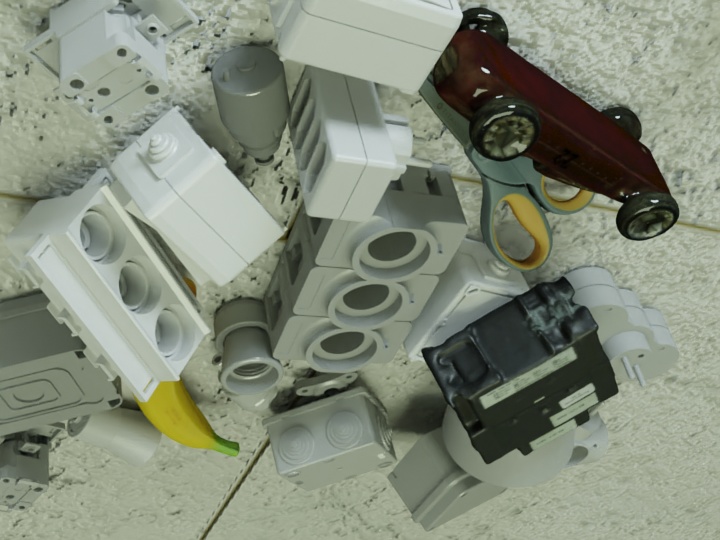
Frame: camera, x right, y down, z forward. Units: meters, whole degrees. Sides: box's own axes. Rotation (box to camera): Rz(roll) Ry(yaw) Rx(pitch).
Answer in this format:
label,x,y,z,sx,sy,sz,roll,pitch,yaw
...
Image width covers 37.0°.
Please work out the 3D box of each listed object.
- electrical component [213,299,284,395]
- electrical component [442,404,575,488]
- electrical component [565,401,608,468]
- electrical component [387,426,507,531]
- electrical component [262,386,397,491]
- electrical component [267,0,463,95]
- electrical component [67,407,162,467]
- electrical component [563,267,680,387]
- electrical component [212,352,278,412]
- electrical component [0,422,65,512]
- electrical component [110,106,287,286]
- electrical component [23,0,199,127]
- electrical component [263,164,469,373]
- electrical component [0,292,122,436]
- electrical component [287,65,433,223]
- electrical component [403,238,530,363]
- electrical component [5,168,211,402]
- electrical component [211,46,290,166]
label,x,y,z,sx,sy,sz,roll,pitch,yaw
electrical component,-0.080,0.054,0.767,0.045,0.055,0.045,-9,141,-7
electrical component,0.122,0.112,0.860,0.108,0.108,0.060,-7,135,-9
electrical component,0.188,0.138,0.958,0.077,0.044,0.079,9,136,-26
electrical component,0.091,0.167,0.922,0.113,0.057,0.078,-16,150,-41
electrical component,-0.022,0.141,0.880,0.100,0.048,0.099,-19,156,7
electrical component,-0.003,-0.140,0.545,0.096,0.061,0.061,10,136,-27
electrical component,-0.192,0.122,0.830,0.065,0.044,0.044,30,125,-35
electrical component,0.205,0.058,0.841,0.052,0.073,0.138,-35,137,25
electrical component,-0.091,0.082,0.815,0.035,0.035,0.061,-26,137,15
electrical component,-0.263,0.145,0.819,0.042,0.063,0.081,20,130,-36
electrical component,-0.100,-0.043,0.624,0.061,0.061,0.096,-42,139,-1
electrical component,-0.125,-0.111,0.544,0.081,0.063,0.042,-28,140,17
electrical component,0.000,0.000,0.719,0.089,0.061,0.150,4,138,-21
electrical component,-0.225,0.062,0.733,0.113,0.057,0.078,-14,142,0
electrical component,0.005,-0.072,0.614,0.076,0.083,0.047,6,138,-23
electrical component,0.074,0.017,0.768,0.062,0.061,0.096,14,127,-32
electrical component,-0.155,0.011,0.660,0.063,0.078,0.121,-5,130,34
electrical component,-0.059,-0.090,0.608,0.040,0.040,0.078,-11,142,-4
